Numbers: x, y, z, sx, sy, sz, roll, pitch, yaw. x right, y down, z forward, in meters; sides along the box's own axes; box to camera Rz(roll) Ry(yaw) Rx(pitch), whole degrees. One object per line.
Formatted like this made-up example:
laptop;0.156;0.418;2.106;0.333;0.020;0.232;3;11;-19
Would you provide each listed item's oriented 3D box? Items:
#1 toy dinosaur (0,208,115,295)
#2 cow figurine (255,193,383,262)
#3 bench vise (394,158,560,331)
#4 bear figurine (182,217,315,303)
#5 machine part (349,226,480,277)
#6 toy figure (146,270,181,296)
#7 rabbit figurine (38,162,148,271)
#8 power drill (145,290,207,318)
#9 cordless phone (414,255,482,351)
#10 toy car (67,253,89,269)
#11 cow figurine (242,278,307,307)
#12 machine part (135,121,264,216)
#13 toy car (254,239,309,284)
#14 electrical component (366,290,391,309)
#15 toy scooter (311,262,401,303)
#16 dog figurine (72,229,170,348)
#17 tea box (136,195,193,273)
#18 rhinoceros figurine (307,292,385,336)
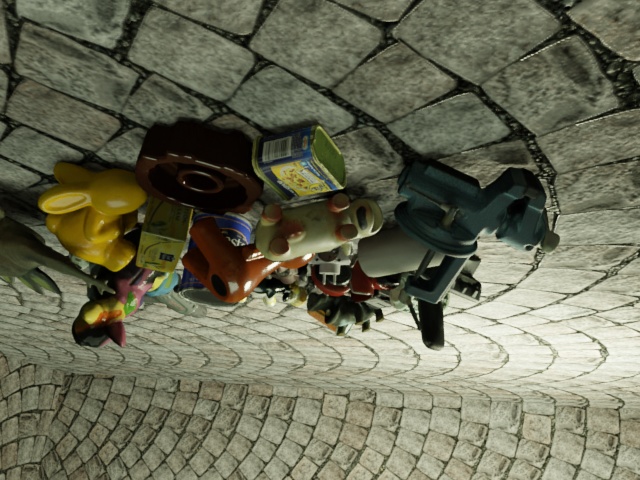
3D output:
toy dinosaur;-0.521;0.013;0.898;0.472;0.105;0.198;13;157;38
cow figurine;0.002;-0.016;0.762;0.195;0.085;0.127;-13;173;-22
bench vise;0.186;0.002;0.722;0.224;0.129;0.240;18;120;-10
bear figurine;-0.093;0.008;0.829;0.132;0.196;0.120;46;144;12
machine part;0.147;0.011;0.865;0.243;0.079;0.079;-16;149;41
toy figure;-0.360;0.068;1.124;0.082;0.089;0.180;-31;158;10
rabbit figurine;-0.332;-0.056;0.818;0.162;0.122;0.173;32;133;-29
power drill;-0.405;0.147;1.322;0.207;0.086;0.231;6;156;10
cordless phone;0.224;0.108;0.941;0.146;0.184;0.089;24;147;-36
toy car;-0.433;0.000;0.983;0.056;0.073;0.202;17;155;-22
cow figurine;-0.102;0.096;1.149;0.167;0.068;0.098;10;151;-11
machine part;-0.159;-0.092;0.722;0.179;0.056;0.179;6;158;2
toy car;-0.072;0.040;1.022;0.089;0.053;0.202;7;159;5
electrical component;0.138;0.120;1.167;0.075;0.048;0.119;-15;148;42
toy scooter;0.059;0.082;1.065;0.184;0.075;0.135;8;159;-17
dog figurine;-0.341;0.088;0.928;0.191;0.219;0.108;-39;116;6
tea box;-0.250;-0.018;0.866;0.068;0.098;0.169;14;158;-16
rhinoceros figurine;0.057;0.149;1.188;0.190;0.112;0.073;9;144;-38
